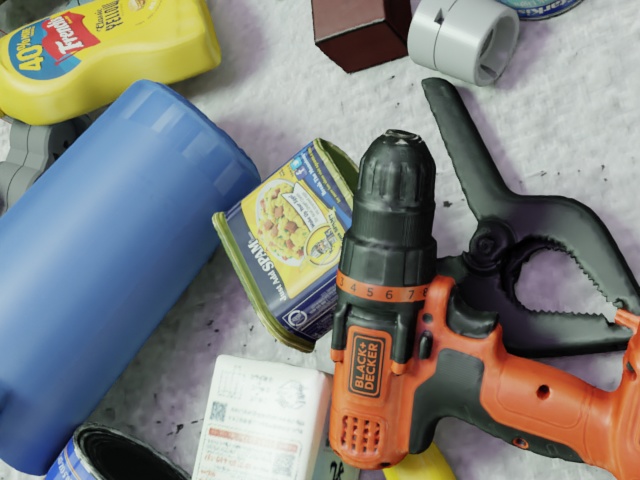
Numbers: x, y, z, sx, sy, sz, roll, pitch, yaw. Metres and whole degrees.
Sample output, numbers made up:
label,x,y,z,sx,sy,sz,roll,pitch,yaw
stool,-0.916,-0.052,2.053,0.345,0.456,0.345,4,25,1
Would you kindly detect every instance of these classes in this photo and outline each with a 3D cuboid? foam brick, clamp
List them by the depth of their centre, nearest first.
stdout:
label,x,y,z,sx,sy,sz,roll,pitch,yaw
clamp,0.102,-0.003,0.617,0.210,0.036,0.164,21,87,35
foam brick,0.026,-0.159,0.694,0.051,0.053,0.078,-13,69,25

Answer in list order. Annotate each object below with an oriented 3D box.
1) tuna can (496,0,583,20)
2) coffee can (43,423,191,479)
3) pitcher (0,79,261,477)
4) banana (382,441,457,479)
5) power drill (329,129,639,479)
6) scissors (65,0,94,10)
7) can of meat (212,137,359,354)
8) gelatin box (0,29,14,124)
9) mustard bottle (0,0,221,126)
label,x,y,z,sx,sy,sz,roll,pitch,yaw
tuna can,0.132,-0.181,0.654,0.086,0.033,0.086,-8,72,26
coffee can,-0.146,0.200,0.655,0.103,0.102,0.140,37,95,32
pitcher,-0.154,0.018,0.694,0.149,0.145,0.243,36,83,32
banana,0.058,0.184,0.587,0.070,0.037,0.198,-9,71,26
power drill,0.097,0.045,0.541,0.188,0.057,0.184,11,109,19
scissors,-0.166,-0.202,0.834,0.096,0.016,0.202,15,83,29
can of meat,-0.004,0.001,0.631,0.084,0.057,0.102,-39,55,15
gelatin box,-0.255,-0.132,0.819,0.030,0.089,0.073,-32,63,16
mustard bottle,-0.169,-0.128,0.752,0.191,0.058,0.096,-20,47,2
